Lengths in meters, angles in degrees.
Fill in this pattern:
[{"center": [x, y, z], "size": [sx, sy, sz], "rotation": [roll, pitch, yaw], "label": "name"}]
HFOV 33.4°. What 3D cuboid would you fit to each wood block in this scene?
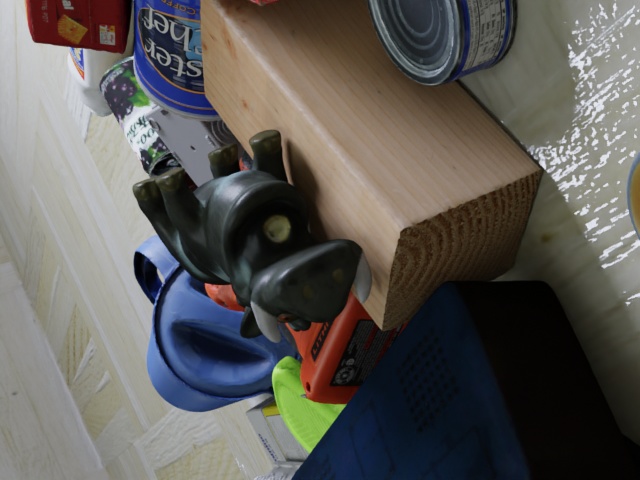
[{"center": [0.019, -0.062, 0.607], "size": [0.206, 0.090, 0.090], "rotation": [52, 155, 31], "label": "wood block"}]

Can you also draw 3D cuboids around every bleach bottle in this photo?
[{"center": [-0.221, -0.201, 1.068], "size": [0.103, 0.068, 0.251], "rotation": [58, 159, 22], "label": "bleach bottle"}]

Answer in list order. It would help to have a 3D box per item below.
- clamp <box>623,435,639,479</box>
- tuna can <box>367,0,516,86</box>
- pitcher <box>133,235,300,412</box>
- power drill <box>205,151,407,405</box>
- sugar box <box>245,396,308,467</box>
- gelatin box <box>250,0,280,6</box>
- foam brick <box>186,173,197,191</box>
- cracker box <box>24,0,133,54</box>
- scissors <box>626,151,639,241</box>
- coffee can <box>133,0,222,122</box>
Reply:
[{"center": [0.192, 0.146, 0.488], "size": [0.164, 0.036, 0.210], "rotation": [61, 162, 12], "label": "clamp"}, {"center": [0.058, -0.122, 0.534], "size": [0.086, 0.033, 0.086], "rotation": [49, 153, 37], "label": "tuna can"}, {"center": [-0.108, 0.089, 1.008], "size": [0.243, 0.145, 0.149], "rotation": [133, 137, -70], "label": "pitcher"}, {"center": [-0.005, 0.001, 0.695], "size": [0.188, 0.057, 0.185], "rotation": [50, 128, 48], "label": "power drill"}, {"center": [-0.011, 0.186, 0.989], "size": [0.093, 0.048, 0.176], "rotation": [62, 161, 1], "label": "sugar box"}, {"center": [-0.013, -0.157, 0.586], "size": [0.073, 0.089, 0.030], "rotation": [35, 141, 53], "label": "gelatin box"}, {"center": [-0.103, -0.037, 0.968], "size": [0.078, 0.051, 0.053], "rotation": [22, 131, 60], "label": "foam brick"}, {"center": [-0.153, -0.260, 0.710], "size": [0.164, 0.072, 0.213], "rotation": [104, 169, -57], "label": "cracker box"}, {"center": [0.141, -0.065, 0.424], "size": [0.096, 0.016, 0.202], "rotation": [-2, 109, 67], "label": "scissors"}, {"center": [-0.072, -0.161, 0.703], "size": [0.103, 0.102, 0.140], "rotation": [56, 156, 24], "label": "coffee can"}]
